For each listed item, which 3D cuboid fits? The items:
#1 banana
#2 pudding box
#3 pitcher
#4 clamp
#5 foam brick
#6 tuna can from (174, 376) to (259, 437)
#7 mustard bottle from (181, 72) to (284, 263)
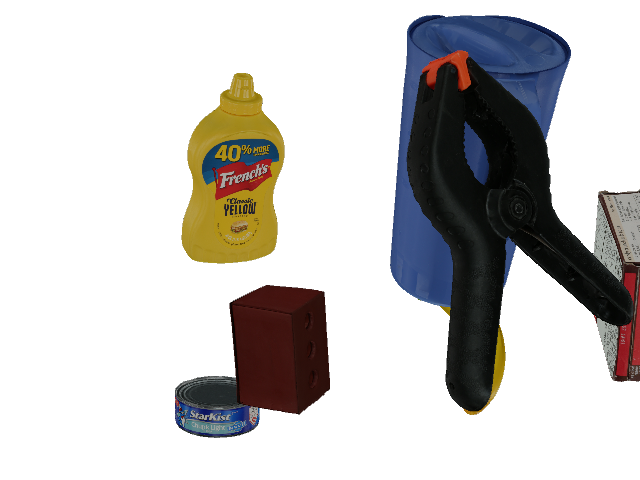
[{"bbox_3d":[0.158,0.107,1.119,0.069,0.037,0.198,-25,33,5],"label":"banana"},{"bbox_3d":[0.209,0.028,0.718,0.039,0.090,0.113,0,27,4],"label":"pudding box"},{"bbox_3d":[0.129,-0.060,0.914,0.145,0.243,0.149,22,35,24],"label":"pitcher"},{"bbox_3d":[0.082,-0.005,0.527,0.120,0.171,0.039,-34,9,-33],"label":"clamp"},{"bbox_3d":[-0.028,0.076,0.766,0.051,0.078,0.052,4,17,28],"label":"foam brick"},{"bbox_3d":[-0.103,0.166,1.066,0.086,0.034,0.086,2,13,-1],"label":"tuna can"},{"bbox_3d":[-0.084,-0.073,1.058,0.096,0.192,0.058,-4,29,-21],"label":"mustard bottle"}]
